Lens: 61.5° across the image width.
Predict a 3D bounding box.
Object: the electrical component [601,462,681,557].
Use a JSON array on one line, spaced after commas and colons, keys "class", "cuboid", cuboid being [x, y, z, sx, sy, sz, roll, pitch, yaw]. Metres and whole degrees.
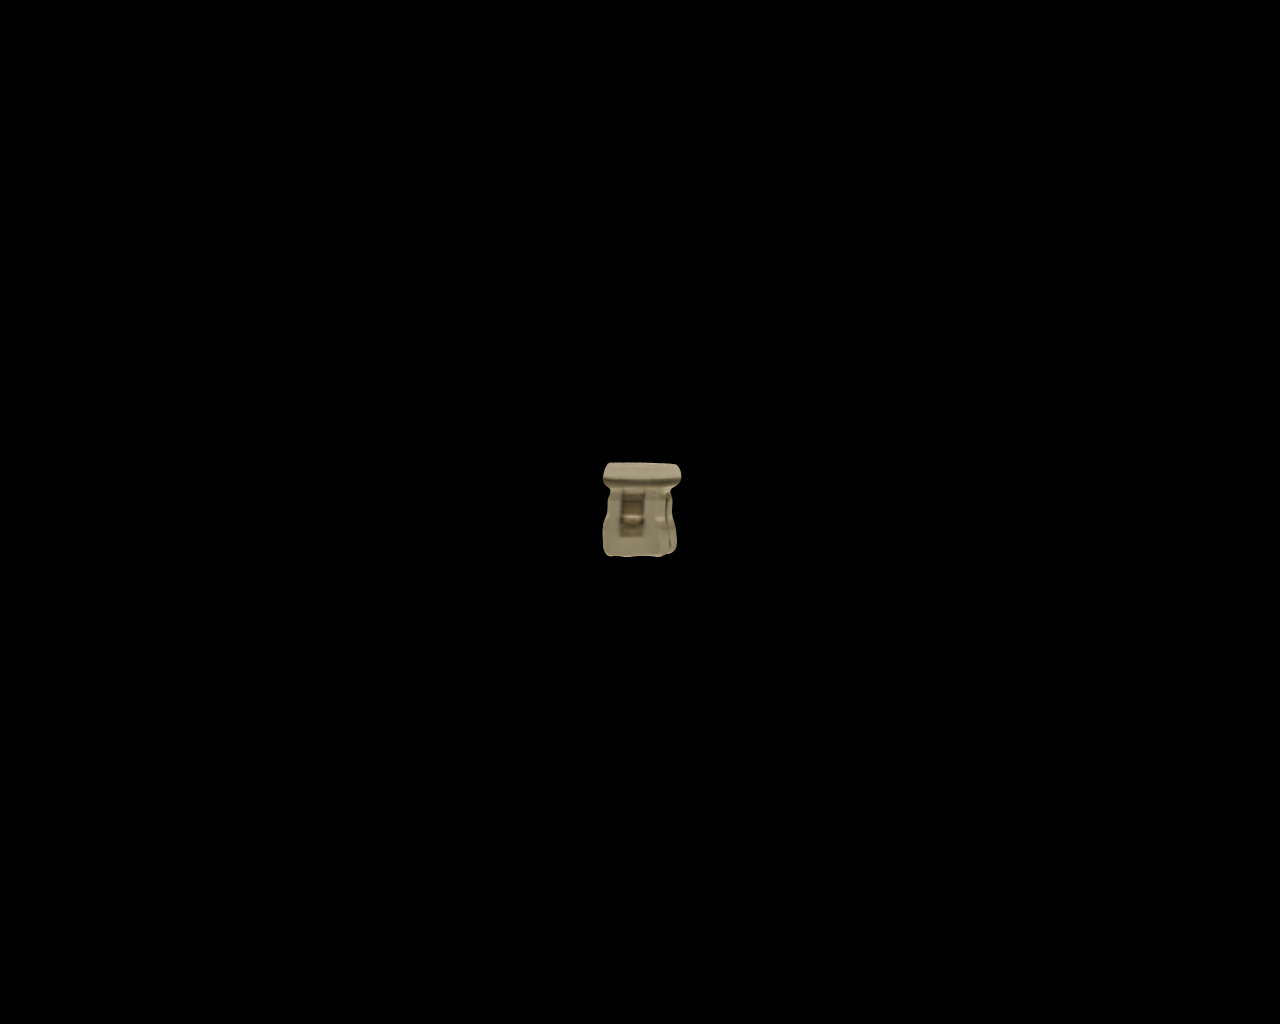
[{"class": "electrical component", "cuboid": [0.001, -0.003, 0.650, 0.048, 0.055, 0.066, 0, 3, 11]}]
